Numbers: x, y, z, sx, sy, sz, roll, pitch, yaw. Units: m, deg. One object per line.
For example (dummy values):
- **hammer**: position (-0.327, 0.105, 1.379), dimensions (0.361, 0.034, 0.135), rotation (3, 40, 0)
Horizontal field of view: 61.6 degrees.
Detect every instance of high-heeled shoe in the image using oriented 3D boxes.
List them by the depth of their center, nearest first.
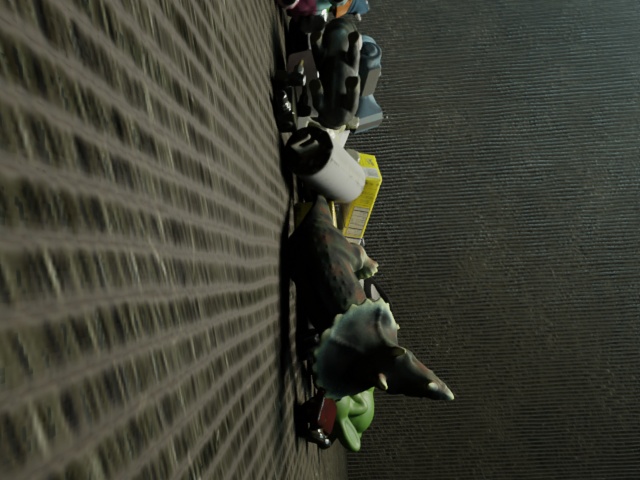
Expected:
- **high-heeled shoe**: position (0.095, 0.053, 1.059), dimensions (0.086, 0.145, 0.249), rotation (59, 37, -36)

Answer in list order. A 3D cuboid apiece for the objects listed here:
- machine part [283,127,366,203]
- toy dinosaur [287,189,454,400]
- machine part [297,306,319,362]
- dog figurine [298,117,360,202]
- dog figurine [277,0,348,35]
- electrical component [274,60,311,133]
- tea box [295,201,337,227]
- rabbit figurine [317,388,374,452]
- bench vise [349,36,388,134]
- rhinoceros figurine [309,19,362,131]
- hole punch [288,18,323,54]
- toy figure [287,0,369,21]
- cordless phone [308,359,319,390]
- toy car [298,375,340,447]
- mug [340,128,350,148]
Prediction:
- **machine part**: position (0.011, -0.111, 0.827), dimensions (0.243, 0.079, 0.079), rotation (22, 63, -67)
- **toy dinosaur**: position (0.017, 0.054, 0.716), dimensions (0.405, 0.131, 0.192), rotation (63, 3, 29)
- **machine part**: position (-0.015, 0.136, 0.842), dimensions (0.139, 0.039, 0.084), rotation (-90, -176, -73)
- **dog figurine**: position (-0.005, -0.164, 1.023), dimensions (0.190, 0.121, 0.172), rotation (120, -27, -70)
- **dog figurine**: position (-0.021, -0.413, 0.815), dimensions (0.219, 0.109, 0.191), rotation (-98, 180, -67)
- **electrical component**: position (-0.038, -0.192, 0.730), dimensions (0.102, 0.045, 0.078), rotation (79, 6, -66)
- **tea box**: position (-0.002, -0.003, 0.954), dimensions (0.169, 0.068, 0.098), rotation (63, 24, -80)
- **rabbit figurine**: position (0.034, 0.344, 1.093), dimensions (0.170, 0.121, 0.159), rotation (48, 42, -55)
- **bench vise**: position (0.056, -0.347, 1.110), dimensions (0.241, 0.129, 0.223), rotation (61, -9, 22)
- **rhinoceros figurine**: position (0.030, -0.253, 0.791), dimensions (0.112, 0.073, 0.190), rotation (63, 26, -61)
- **hole punch**: position (-0.024, -0.337, 0.981), dimensions (0.115, 0.092, 0.142), rotation (0, 89, -59)
- **toy figure**: position (0.015, -0.438, 0.998), dimensions (0.058, 0.155, 0.064), rotation (-82, 170, -89)
- **cordless phone**: position (0.013, 0.187, 0.930), dimensions (0.184, 0.089, 0.146), rotation (59, 27, -67)
- **toy car**: position (-0.001, 0.255, 0.795), dimensions (0.202, 0.053, 0.089), rotation (76, 31, -67)
- **mug**: position (0.000, -0.188, 1.093), dimensions (0.109, 0.081, 0.107), rotation (-19, 134, -53)
